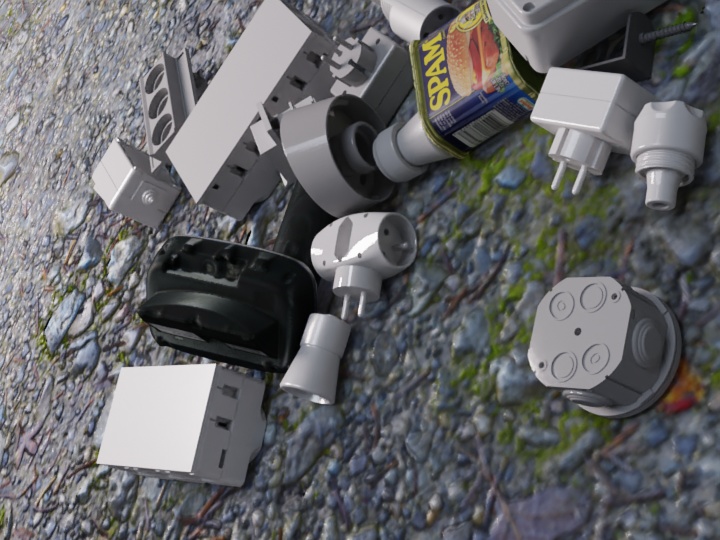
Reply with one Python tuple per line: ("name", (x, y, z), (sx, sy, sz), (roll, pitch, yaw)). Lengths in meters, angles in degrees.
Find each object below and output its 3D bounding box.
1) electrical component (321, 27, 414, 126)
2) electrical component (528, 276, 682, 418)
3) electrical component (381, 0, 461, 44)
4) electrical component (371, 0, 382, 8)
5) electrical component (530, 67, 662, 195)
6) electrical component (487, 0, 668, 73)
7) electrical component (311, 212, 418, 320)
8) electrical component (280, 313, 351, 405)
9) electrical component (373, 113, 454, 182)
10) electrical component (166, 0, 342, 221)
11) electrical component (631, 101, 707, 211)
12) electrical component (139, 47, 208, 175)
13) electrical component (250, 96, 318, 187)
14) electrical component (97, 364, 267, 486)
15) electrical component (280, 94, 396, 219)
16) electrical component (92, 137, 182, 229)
("electrical component", (0.001, -0.168, 0.893), (0.065, 0.077, 0.047), (-56, 39, 12))
("electrical component", (0.143, 0.044, 0.635), (0.080, 0.051, 0.080), (-26, 53, 39))
("electrical component", (0.048, -0.208, 0.888), (0.043, 0.043, 0.081), (-57, 39, 10))
("electrical component", (0.052, -0.288, 0.915), (0.109, 0.056, 0.108), (-5, 67, 48))
("electrical component", (0.148, -0.086, 0.703), (0.066, 0.047, 0.076), (21, 89, 52))
("electrical component", (0.144, -0.197, 0.719), (0.113, 0.057, 0.078), (-32, 54, 1))
("electrical component", (0.000, 0.000, 0.832), (0.077, 0.043, 0.079), (-12, 62, 46))
("electrical component", (-0.032, 0.067, 0.836), (0.044, 0.044, 0.065), (-2, 65, 49))
("electrical component", (0.043, -0.097, 0.832), (0.055, 0.045, 0.045), (-26, 52, 39))
("electrical component", (-0.095, -0.151, 1.009), (0.186, 0.060, 0.105), (-54, 39, 14))
("electrical component", (0.186, -0.068, 0.652), (0.043, 0.043, 0.062), (-5, 68, 48))
("electrical component", (-0.186, -0.161, 1.118), (0.079, 0.063, 0.121), (-42, 44, 27))
("electrical component", (-0.054, -0.114, 0.936), (0.064, 0.081, 0.042), (-29, 47, 7))
("electrical component", (-0.152, 0.133, 0.922), (0.150, 0.062, 0.089), (-7, 65, 47))
("electrical component", (-0.017, -0.090, 0.859), (0.064, 0.099, 0.099), (-18, 57, 36))
("electrical component", (-0.237, -0.086, 1.139), (0.061, 0.062, 0.096), (-55, 39, 12))
